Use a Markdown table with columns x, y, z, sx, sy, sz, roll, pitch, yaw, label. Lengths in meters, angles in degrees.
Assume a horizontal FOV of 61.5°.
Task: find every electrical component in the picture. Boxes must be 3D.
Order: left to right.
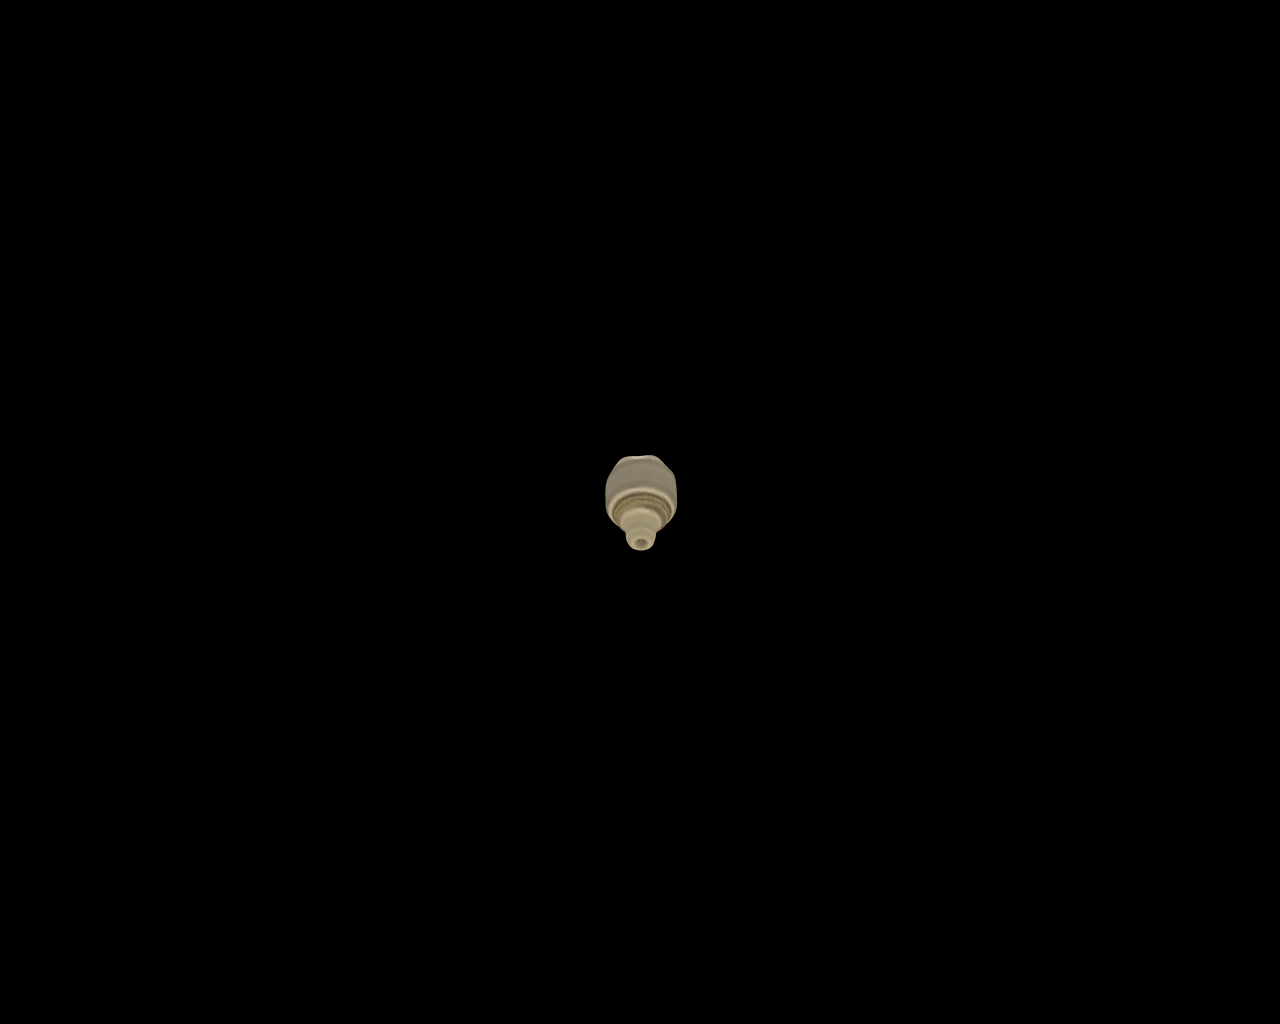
| x | y | z | sx | sy | sz | roll | pitch | yaw | label |
| --- | --- | --- | --- | --- | --- | --- | --- | --- | --- |
| 0.001 | -0.003 | 0.650 | 0.043 | 0.062 | 0.043 | 0 | -44 | 0 | electrical component |
